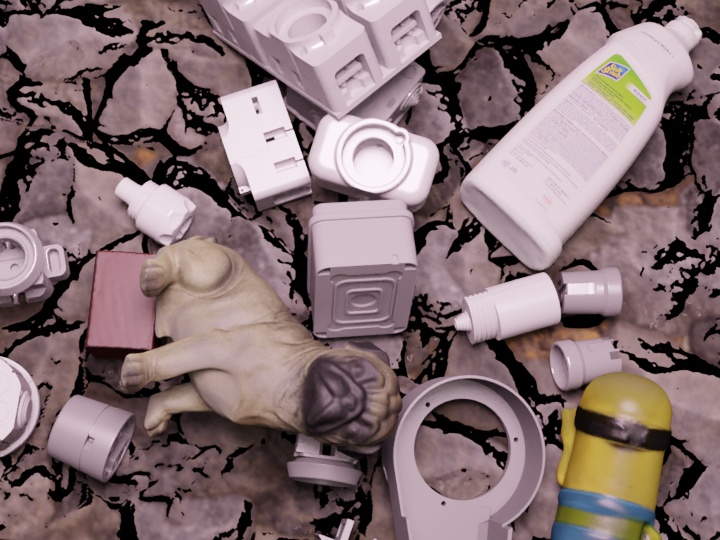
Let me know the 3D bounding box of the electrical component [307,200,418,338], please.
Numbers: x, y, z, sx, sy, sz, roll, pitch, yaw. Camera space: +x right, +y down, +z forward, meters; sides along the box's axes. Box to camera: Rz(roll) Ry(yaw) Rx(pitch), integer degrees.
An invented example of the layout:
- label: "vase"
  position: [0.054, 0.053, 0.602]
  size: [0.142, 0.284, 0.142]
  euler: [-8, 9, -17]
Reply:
- label: "electrical component"
  position: [0.000, 0.000, 0.824]
  size: [0.078, 0.113, 0.057]
  euler: [-3, 59, -6]

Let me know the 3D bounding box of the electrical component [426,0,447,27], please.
- label: "electrical component"
  position: [0.039, -0.218, 0.911]
  size: [0.047, 0.055, 0.055]
  euler: [37, 77, 8]

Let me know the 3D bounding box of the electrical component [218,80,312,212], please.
- label: "electrical component"
  position: [-0.080, -0.099, 0.872]
  size: [0.056, 0.050, 0.089]
  euler: [-19, 82, -4]

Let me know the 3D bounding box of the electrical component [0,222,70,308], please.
- label: "electrical component"
  position: [-0.271, -0.004, 0.834]
  size: [0.078, 0.057, 0.058]
  euler: [-10, 78, -7]

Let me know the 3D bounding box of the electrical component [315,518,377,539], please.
- label: "electrical component"
  position: [-0.011, 0.231, 0.808]
  size: [0.064, 0.042, 0.081]
  euler: [21, 76, -1]

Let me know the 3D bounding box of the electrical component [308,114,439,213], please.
- label: "electrical component"
  position: [0.011, -0.083, 0.828]
  size: [0.095, 0.059, 0.053]
  euler: [17, 86, 2]

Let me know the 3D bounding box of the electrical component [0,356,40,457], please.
- label: "electrical component"
  position: [-0.286, 0.102, 0.811]
  size: [0.080, 0.051, 0.080]
  euler: [1, 77, -4]

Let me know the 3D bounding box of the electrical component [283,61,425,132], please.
- label: "electrical component"
  position: [-0.004, -0.152, 0.894]
  size: [0.100, 0.048, 0.099]
  euler: [37, 78, 4]

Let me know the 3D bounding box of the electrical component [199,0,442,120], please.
- label: "electrical component"
  position: [-0.040, -0.207, 0.849]
  size: [0.105, 0.060, 0.186]
  euler: [-40, 48, -12]

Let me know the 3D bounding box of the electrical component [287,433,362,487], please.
- label: "electrical component"
  position: [-0.025, 0.134, 0.822]
  size: [0.078, 0.058, 0.057]
  euler: [8, 74, -2]

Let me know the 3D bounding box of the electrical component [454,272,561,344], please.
- label: "electrical component"
  position: [0.115, 0.033, 0.863]
  size: [0.081, 0.043, 0.043]
  euler: [-15, 79, -7]

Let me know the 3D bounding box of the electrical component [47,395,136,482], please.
- label: "electrical component"
  position: [-0.203, 0.125, 0.812]
  size: [0.047, 0.055, 0.055]
  euler: [22, 76, 4]

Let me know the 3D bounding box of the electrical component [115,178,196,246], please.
- label: "electrical component"
  position: [-0.166, -0.050, 0.861]
  size: [0.062, 0.043, 0.043]
  euler: [33, 77, 5]

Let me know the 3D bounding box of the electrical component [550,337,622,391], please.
- label: "electrical component"
  position: [0.181, 0.074, 0.862]
  size: [0.046, 0.040, 0.040]
  euler: [-8, 78, -12]

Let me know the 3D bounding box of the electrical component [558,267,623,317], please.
- label: "electrical component"
  position: [0.187, 0.018, 0.875]
  size: [0.046, 0.040, 0.040]
  euler: [-1, 77, 1]

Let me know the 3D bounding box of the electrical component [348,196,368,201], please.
- label: "electrical component"
  position: [0.006, -0.053, 0.877]
  size: [0.044, 0.044, 0.065]
  euler: [12, 81, -2]
